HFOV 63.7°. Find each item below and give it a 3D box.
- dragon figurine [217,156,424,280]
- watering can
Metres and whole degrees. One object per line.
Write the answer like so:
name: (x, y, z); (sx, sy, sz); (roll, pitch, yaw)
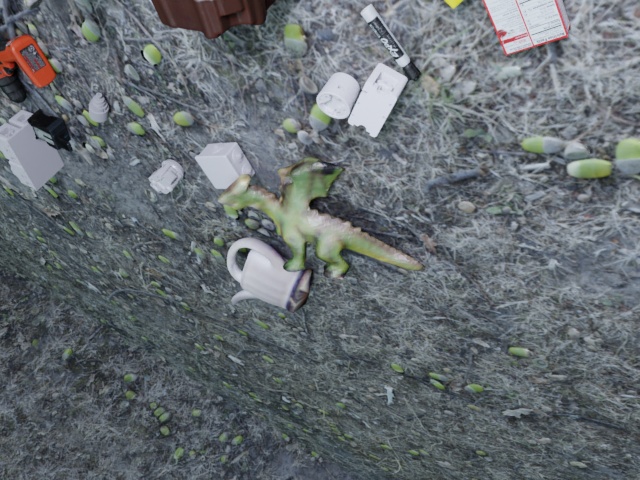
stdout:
dragon figurine: (0.003, -0.051, 1.005); (0.410, 0.125, 0.237); (6, 135, 10)
watering can: (-0.135, 0.113, 1.313); (0.225, 0.106, 0.339); (25, 146, 7)
